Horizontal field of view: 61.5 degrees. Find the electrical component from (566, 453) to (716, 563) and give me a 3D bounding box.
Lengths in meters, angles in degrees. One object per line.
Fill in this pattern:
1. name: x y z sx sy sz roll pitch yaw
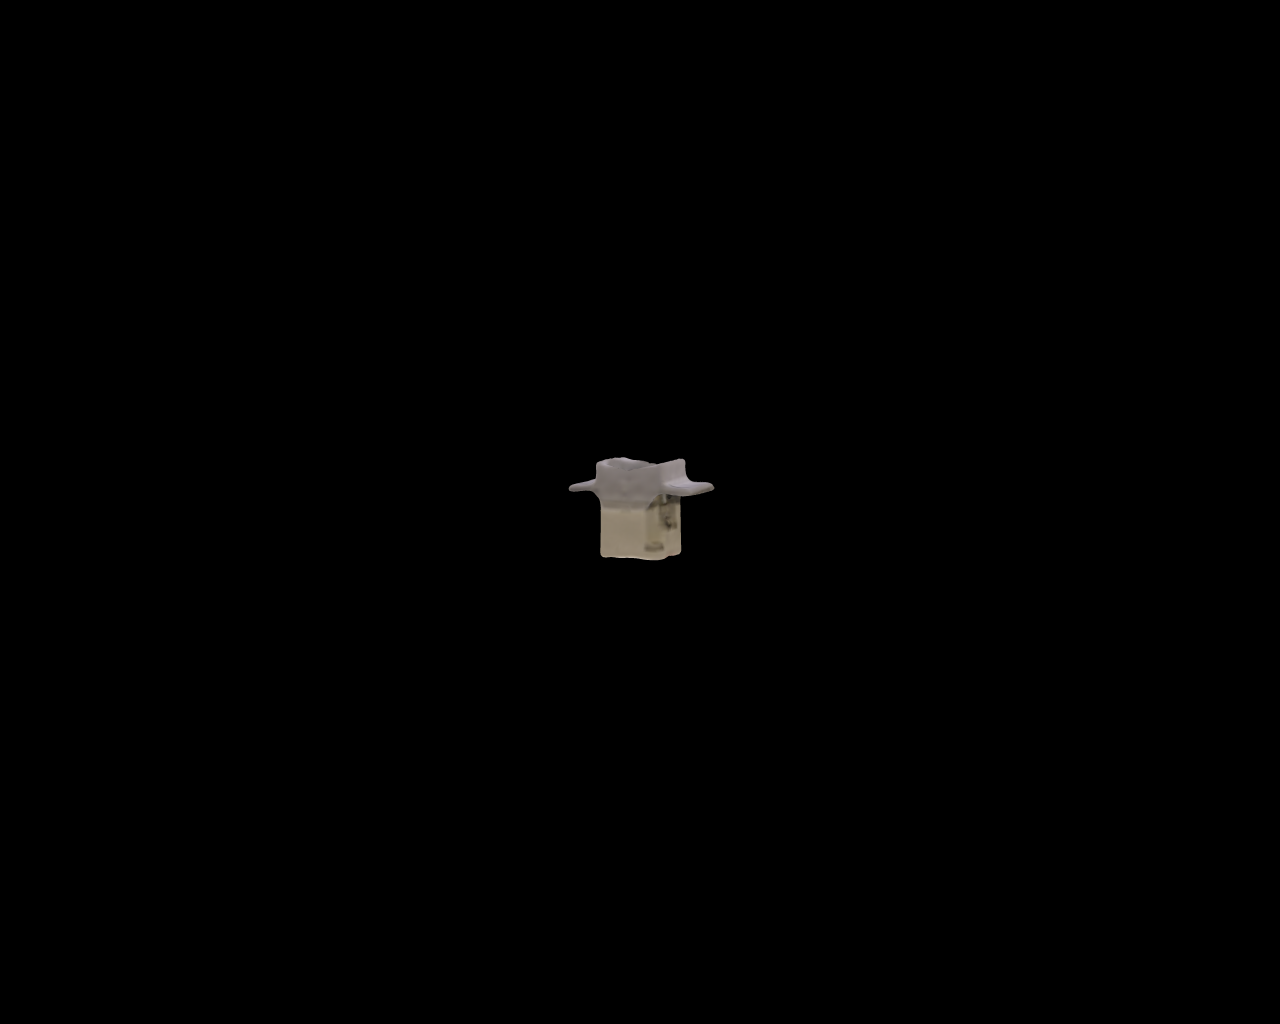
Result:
1. electrical component: 0.001 -0.003 0.650 0.081 0.063 0.042 3 8 26
